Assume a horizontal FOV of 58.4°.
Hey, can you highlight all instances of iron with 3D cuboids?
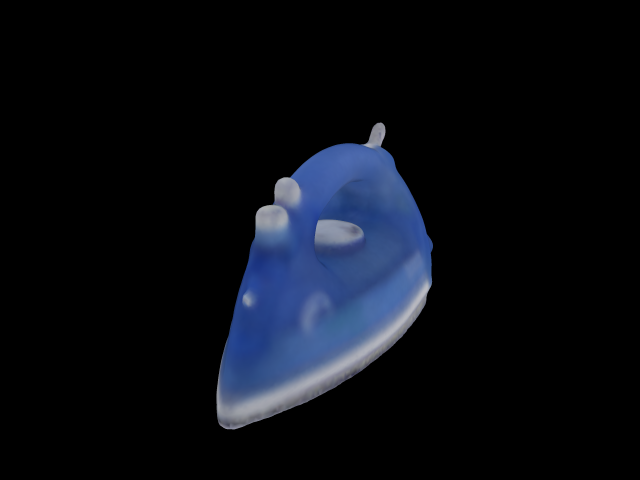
[{"bbox_3d":[0.004,0.001,0.400,0.118,0.141,0.259,8,20,23],"label":"iron"}]
